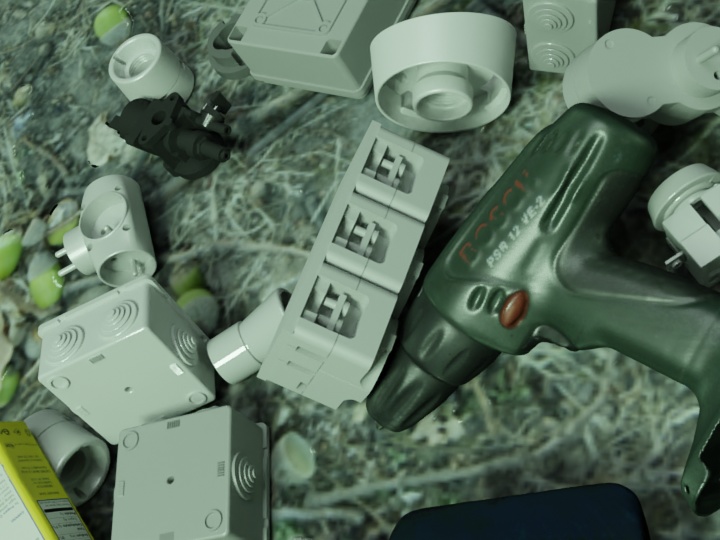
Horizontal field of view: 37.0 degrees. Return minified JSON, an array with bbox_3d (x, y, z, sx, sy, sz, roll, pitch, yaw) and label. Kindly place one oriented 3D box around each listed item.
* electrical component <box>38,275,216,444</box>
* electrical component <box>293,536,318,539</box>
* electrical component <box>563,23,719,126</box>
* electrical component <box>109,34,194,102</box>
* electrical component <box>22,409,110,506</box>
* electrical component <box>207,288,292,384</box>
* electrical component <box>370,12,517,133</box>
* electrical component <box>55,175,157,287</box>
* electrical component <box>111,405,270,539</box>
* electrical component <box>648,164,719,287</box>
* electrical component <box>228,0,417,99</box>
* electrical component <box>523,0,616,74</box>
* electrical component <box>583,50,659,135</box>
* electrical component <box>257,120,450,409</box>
[{"bbox_3d":[-0.152,0.062,0.709,0.100,0.099,0.048,-25,42,12],"label":"electrical component"},{"bbox_3d":[-0.012,0.177,0.605,0.081,0.043,0.043,4,65,29],"label":"electrical component"},{"bbox_3d":[0.194,-0.116,0.616,0.138,0.074,0.052,-7,85,-13],"label":"electrical component"},{"bbox_3d":[-0.171,-0.159,0.877,0.055,0.047,0.055,-12,58,20],"label":"electrical component"},{"bbox_3d":[-0.202,0.128,0.724,0.047,0.055,0.055,20,73,30],"label":"electrical component"},{"bbox_3d":[-0.068,0.047,0.711,0.065,0.044,0.044,-32,53,12],"label":"electrical component"},{"bbox_3d":[0.056,-0.136,0.722,0.099,0.099,0.064,-8,65,22],"label":"electrical component"},{"bbox_3d":[-0.197,-0.022,0.813,0.079,0.044,0.077,-27,54,10],"label":"electrical component"},{"bbox_3d":[-0.106,0.138,0.672,0.100,0.048,0.099,-15,57,19],"label":"electrical component"},{"bbox_3d":[0.199,-0.027,0.617,0.066,0.048,0.055,-34,60,5],"label":"electrical component"},{"bbox_3d":[-0.027,-0.194,0.819,0.109,0.056,0.108,16,71,33],"label":"electrical component"},{"bbox_3d":[0.140,-0.186,0.706,0.048,0.099,0.099,10,67,17],"label":"electrical component"},{"bbox_3d":[0.161,-0.112,0.683,0.055,0.047,0.055,-12,58,20],"label":"electrical component"},{"bbox_3d":[0.000,0.000,0.658,0.062,0.089,0.150,24,63,-4],"label":"electrical component"}]
